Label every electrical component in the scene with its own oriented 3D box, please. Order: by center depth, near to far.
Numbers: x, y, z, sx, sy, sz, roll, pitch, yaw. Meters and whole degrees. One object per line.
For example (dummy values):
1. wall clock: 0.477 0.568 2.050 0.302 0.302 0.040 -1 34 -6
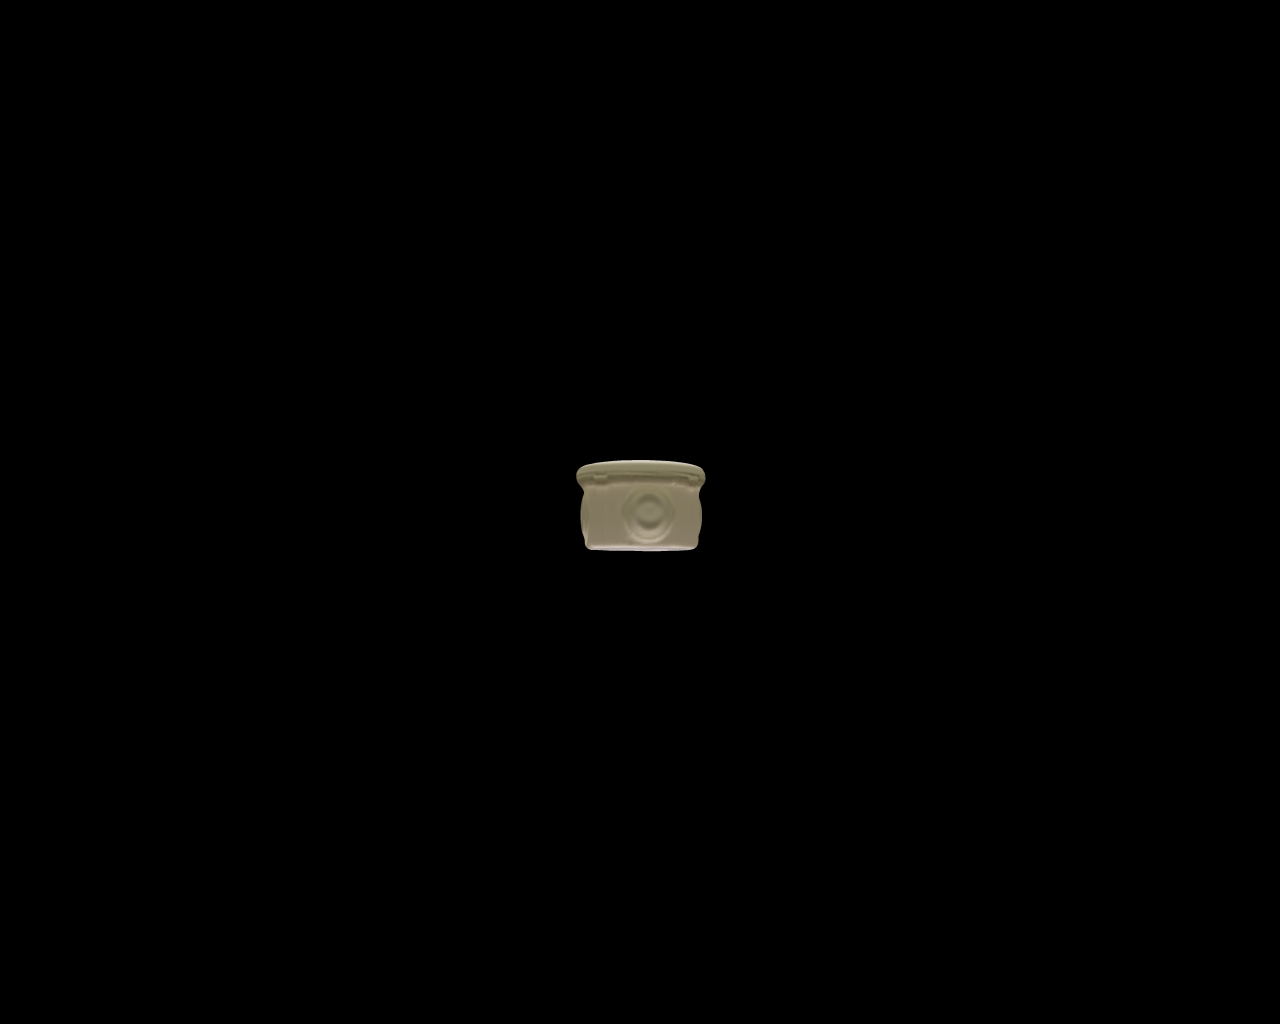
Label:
1. electrical component: 0.001 -0.003 0.650 0.080 0.051 0.080 0 -4 0
